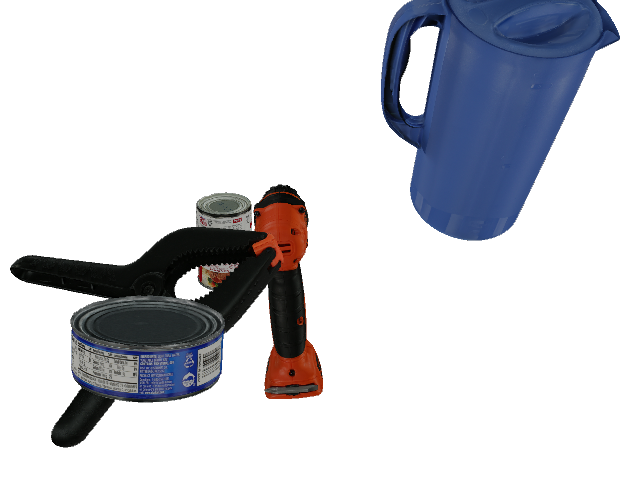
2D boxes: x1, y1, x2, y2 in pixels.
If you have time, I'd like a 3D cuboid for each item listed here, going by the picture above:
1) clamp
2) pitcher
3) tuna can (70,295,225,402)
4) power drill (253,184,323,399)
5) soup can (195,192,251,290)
[{"bbox_3d":[-0.132,0.039,0.804,0.210,0.165,0.036,-29,-30,-4],"label":"clamp"},{"bbox_3d":[0.141,-0.116,0.942,0.149,0.243,0.144,38,54,23],"label":"pitcher"},{"bbox_3d":[-0.097,0.060,0.602,0.086,0.034,0.086,3,15,-1],"label":"tuna can"},{"bbox_3d":[-0.034,0.046,1.042,0.057,0.188,0.184,-5,16,2],"label":"power drill"},{"bbox_3d":[-0.116,0.001,1.290,0.068,0.102,0.068,1,26,-1],"label":"soup can"}]
